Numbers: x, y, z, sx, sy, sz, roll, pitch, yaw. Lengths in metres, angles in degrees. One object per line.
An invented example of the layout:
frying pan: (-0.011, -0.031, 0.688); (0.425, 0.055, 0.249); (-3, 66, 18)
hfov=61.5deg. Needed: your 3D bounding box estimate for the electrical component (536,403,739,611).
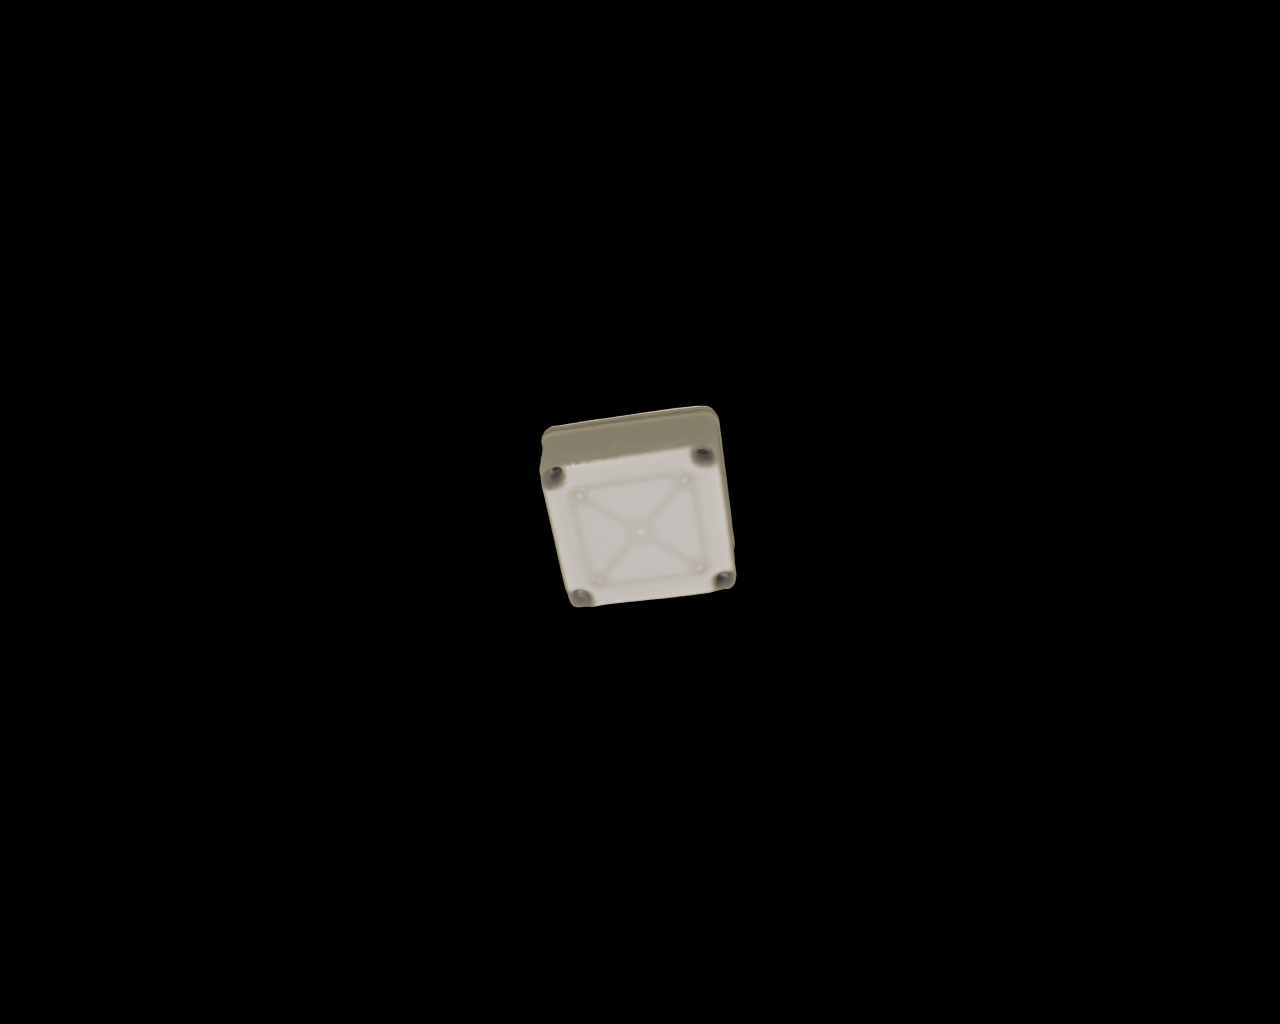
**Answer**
electrical component: (0.001, -0.003, 0.650); (0.109, 0.108, 0.056); (-7, 32, 5)
